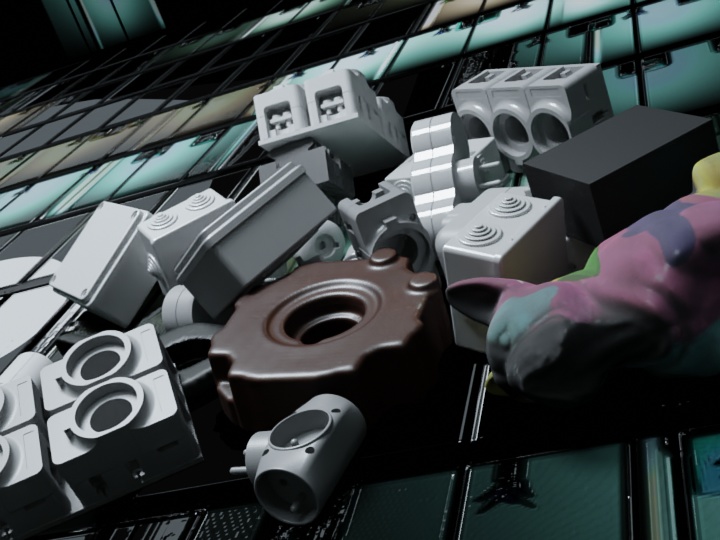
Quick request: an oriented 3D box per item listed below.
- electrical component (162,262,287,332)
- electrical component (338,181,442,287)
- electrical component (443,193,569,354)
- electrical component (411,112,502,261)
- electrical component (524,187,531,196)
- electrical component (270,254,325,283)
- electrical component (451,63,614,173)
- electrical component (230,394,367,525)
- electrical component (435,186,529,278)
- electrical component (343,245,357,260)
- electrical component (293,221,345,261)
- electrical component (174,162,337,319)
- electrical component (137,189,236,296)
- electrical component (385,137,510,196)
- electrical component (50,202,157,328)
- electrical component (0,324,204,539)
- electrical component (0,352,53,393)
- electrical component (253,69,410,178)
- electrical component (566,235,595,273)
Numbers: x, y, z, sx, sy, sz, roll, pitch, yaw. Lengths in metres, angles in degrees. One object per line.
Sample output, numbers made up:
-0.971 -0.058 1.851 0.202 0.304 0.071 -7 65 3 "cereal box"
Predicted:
-0.106 0.016 0.958 0.074 0.052 0.138 -4 27 36 "electrical component"
0.026 -0.019 0.871 0.050 0.089 0.056 -25 22 -11 "electrical component"
0.102 0.003 0.743 0.048 0.099 0.100 14 38 35 "electrical component"
0.087 -0.077 0.934 0.074 0.052 0.138 -11 60 22 "electrical component"
0.159 -0.040 0.833 0.044 0.065 0.044 -20 4 1 "electrical component"
-0.048 0.024 0.904 0.064 0.042 0.081 -27 22 -7 "electrical component"
0.165 -0.143 1.037 0.062 0.089 0.150 -34 25 -30 "electrical component"
-0.045 0.118 0.676 0.079 0.044 0.077 -9 25 29 "electrical component"
0.106 -0.026 0.864 0.059 0.053 0.095 1 30 43 "electrical component"
0.000 0.000 0.925 0.035 0.035 0.061 -11 26 23 "electrical component"
-0.046 -0.024 1.011 0.048 0.048 0.062 -31 17 -23 "electrical component"
-0.087 -0.022 0.879 0.109 0.056 0.109 -42 1 -27 "electrical component"
-0.155 -0.019 1.025 0.100 0.099 0.048 -30 36 -21 "electrical component"
0.083 -0.087 1.035 0.100 0.048 0.100 -2 27 37 "electrical component"
-0.246 -0.007 1.078 0.109 0.056 0.108 14 70 55 "electrical component"
-0.219 0.119 0.769 0.186 0.060 0.105 -23 39 -6 "electrical component"
-0.295 0.109 0.920 0.043 0.043 0.081 -13 23 18 "electrical component"
-0.025 -0.150 1.133 0.105 0.060 0.186 -14 -12 17 "electrical component"
0.185 -0.014 0.775 0.083 0.047 0.075 -20 23 1 "electrical component"
